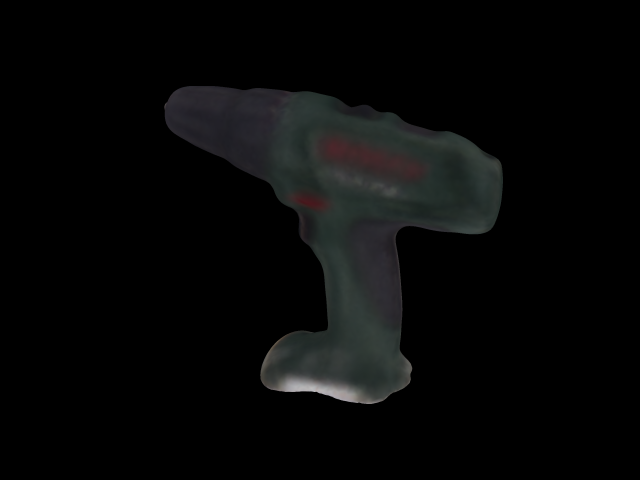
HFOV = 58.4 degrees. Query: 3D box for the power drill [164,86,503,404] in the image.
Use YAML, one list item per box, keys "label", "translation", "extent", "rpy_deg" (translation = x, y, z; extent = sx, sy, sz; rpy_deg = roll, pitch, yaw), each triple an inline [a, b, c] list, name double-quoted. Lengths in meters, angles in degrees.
- label: "power drill"
  translation: [0.004, 0.001, 0.400]
  extent: [0.229, 0.208, 0.076]
  rpy_deg: [4, 20, 12]
